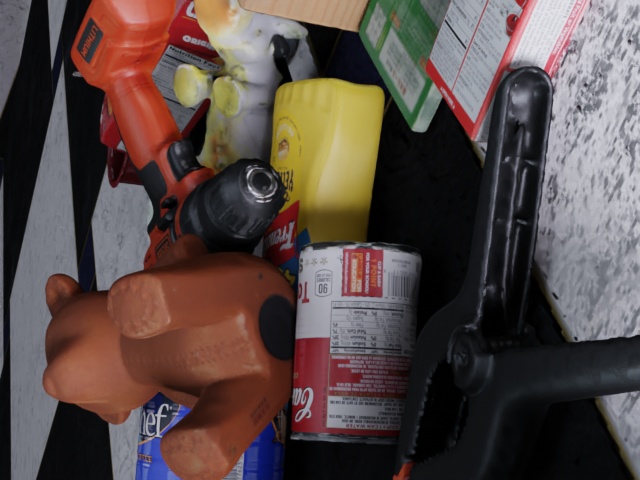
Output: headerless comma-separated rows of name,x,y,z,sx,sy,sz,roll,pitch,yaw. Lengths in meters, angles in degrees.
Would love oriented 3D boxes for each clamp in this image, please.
clamp,0.081,0.054,0.456,0.164,0.036,0.210,-111,33,-50

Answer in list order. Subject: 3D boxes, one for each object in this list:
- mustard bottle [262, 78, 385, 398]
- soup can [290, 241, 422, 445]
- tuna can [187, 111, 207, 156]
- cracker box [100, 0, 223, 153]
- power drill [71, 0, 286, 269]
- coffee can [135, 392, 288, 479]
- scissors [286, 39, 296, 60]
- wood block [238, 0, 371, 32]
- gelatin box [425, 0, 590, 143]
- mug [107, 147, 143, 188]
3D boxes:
mustard bottle,-0.005,0.001,0.654,0.096,0.058,0.191,7,91,65
soup can,0.020,0.055,0.565,0.069,0.068,0.102,161,113,-66
tuna can,-0.093,-0.077,0.925,0.086,0.033,0.086,-174,90,-68
cracker box,-0.110,-0.188,0.887,0.214,0.072,0.164,-45,33,49
power drill,-0.092,-0.066,0.666,0.185,0.057,0.188,-36,71,59
coffee can,-0.072,0.115,0.729,0.103,0.102,0.140,168,107,-67
scissors,-0.057,-0.178,0.888,0.202,0.016,0.096,-161,79,-67
wood block,0.016,-0.238,0.626,0.090,0.090,0.206,-108,33,-45
gelatin box,0.086,-0.099,0.496,0.073,0.030,0.089,-112,35,-52
mug,-0.155,-0.084,1.014,0.117,0.081,0.093,128,142,-52
